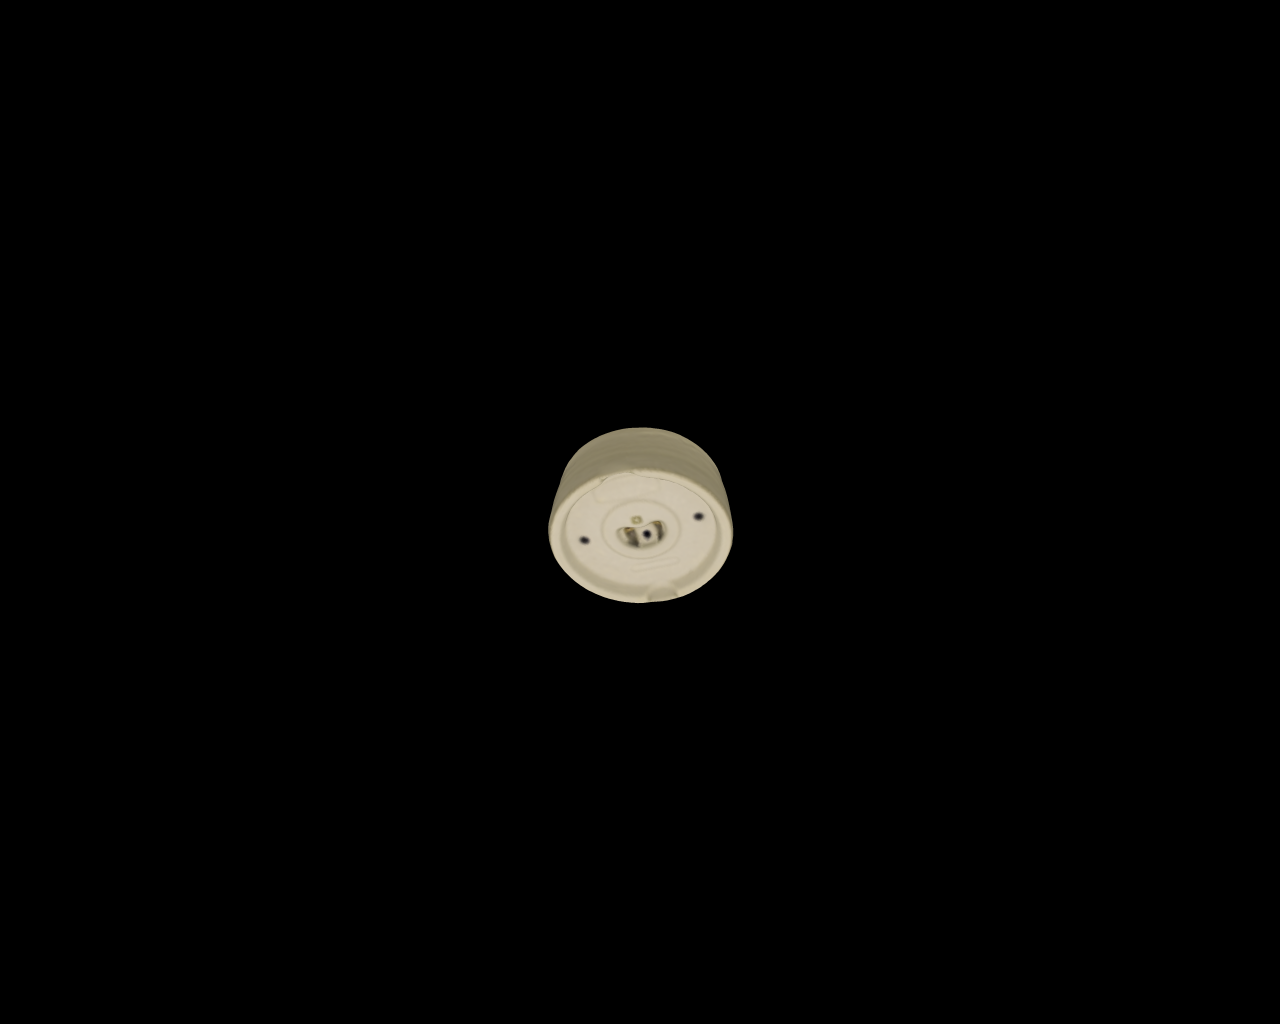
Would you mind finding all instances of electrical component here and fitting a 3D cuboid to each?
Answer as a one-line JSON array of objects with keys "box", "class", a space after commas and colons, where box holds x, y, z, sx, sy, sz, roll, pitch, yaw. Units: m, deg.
[{"box": [0.001, -0.003, 0.650, 0.108, 0.108, 0.060, 0, 41, 0], "class": "electrical component"}]
